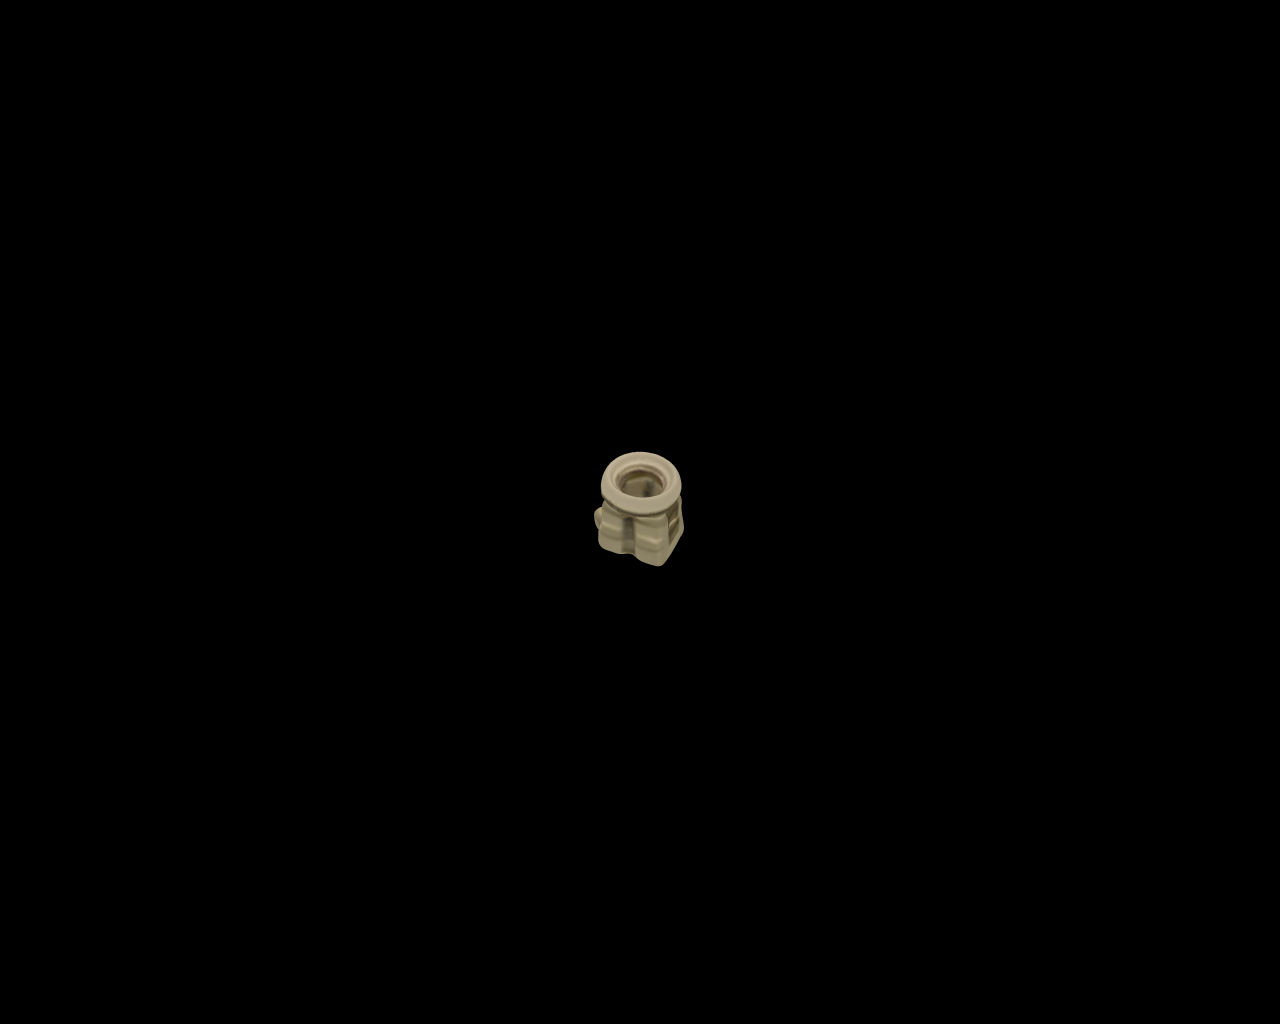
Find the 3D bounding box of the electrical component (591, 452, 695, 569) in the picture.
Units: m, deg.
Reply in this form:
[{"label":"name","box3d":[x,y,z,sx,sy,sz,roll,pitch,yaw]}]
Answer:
[{"label":"electrical component","box3d":[0.001,-0.003,0.650,0.066,0.055,0.048,17,48,16]}]
